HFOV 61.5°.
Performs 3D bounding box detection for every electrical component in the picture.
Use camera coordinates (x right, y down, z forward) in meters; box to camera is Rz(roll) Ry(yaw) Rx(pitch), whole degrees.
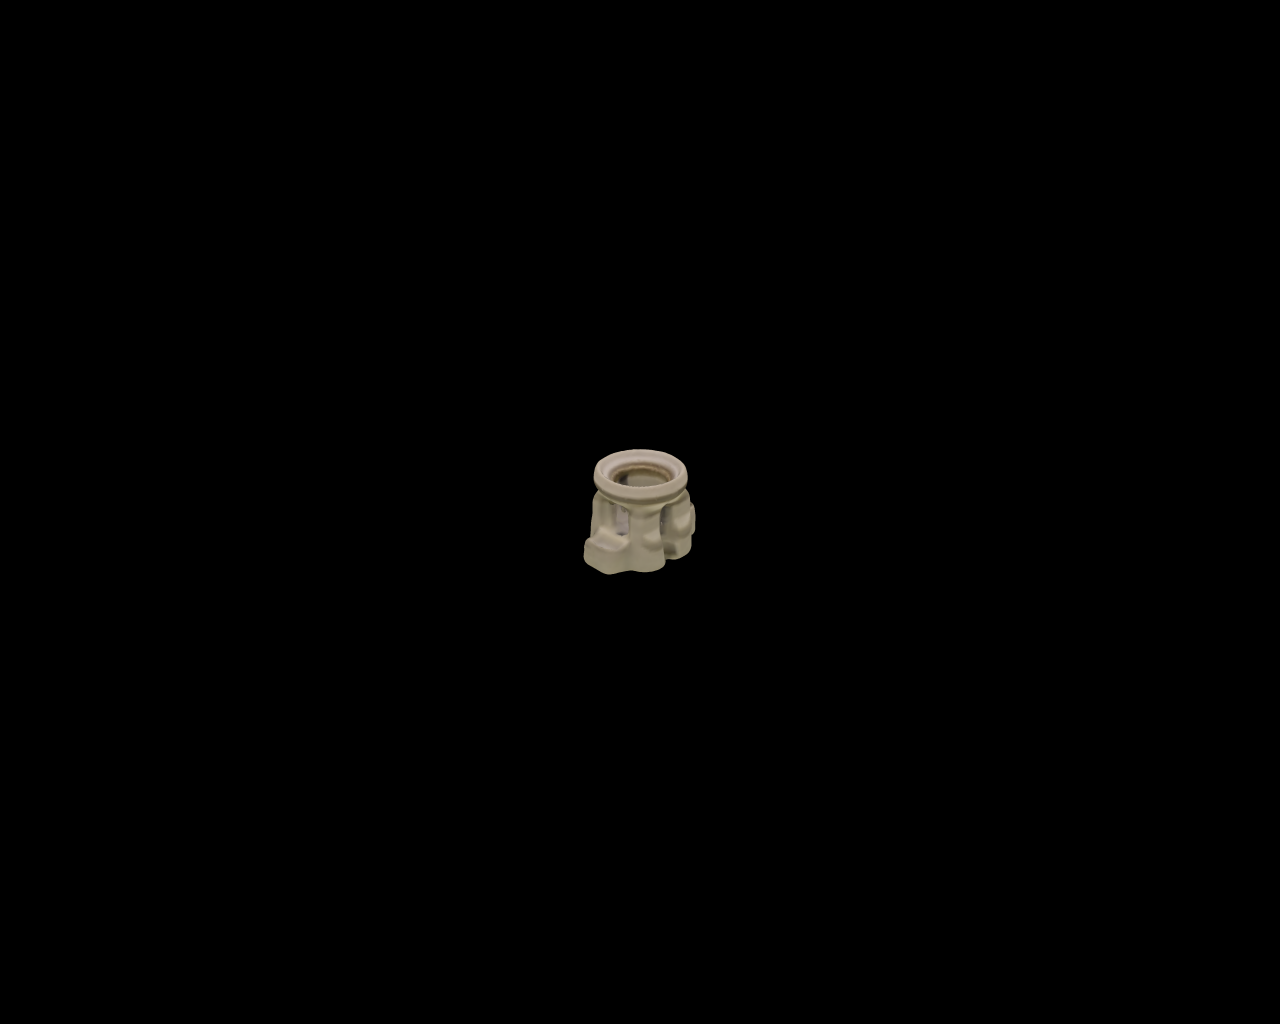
[{"bbox_3d":[0.001,-0.003,0.650,0.078,0.056,0.058,-25,37,-38],"label":"electrical component"}]
